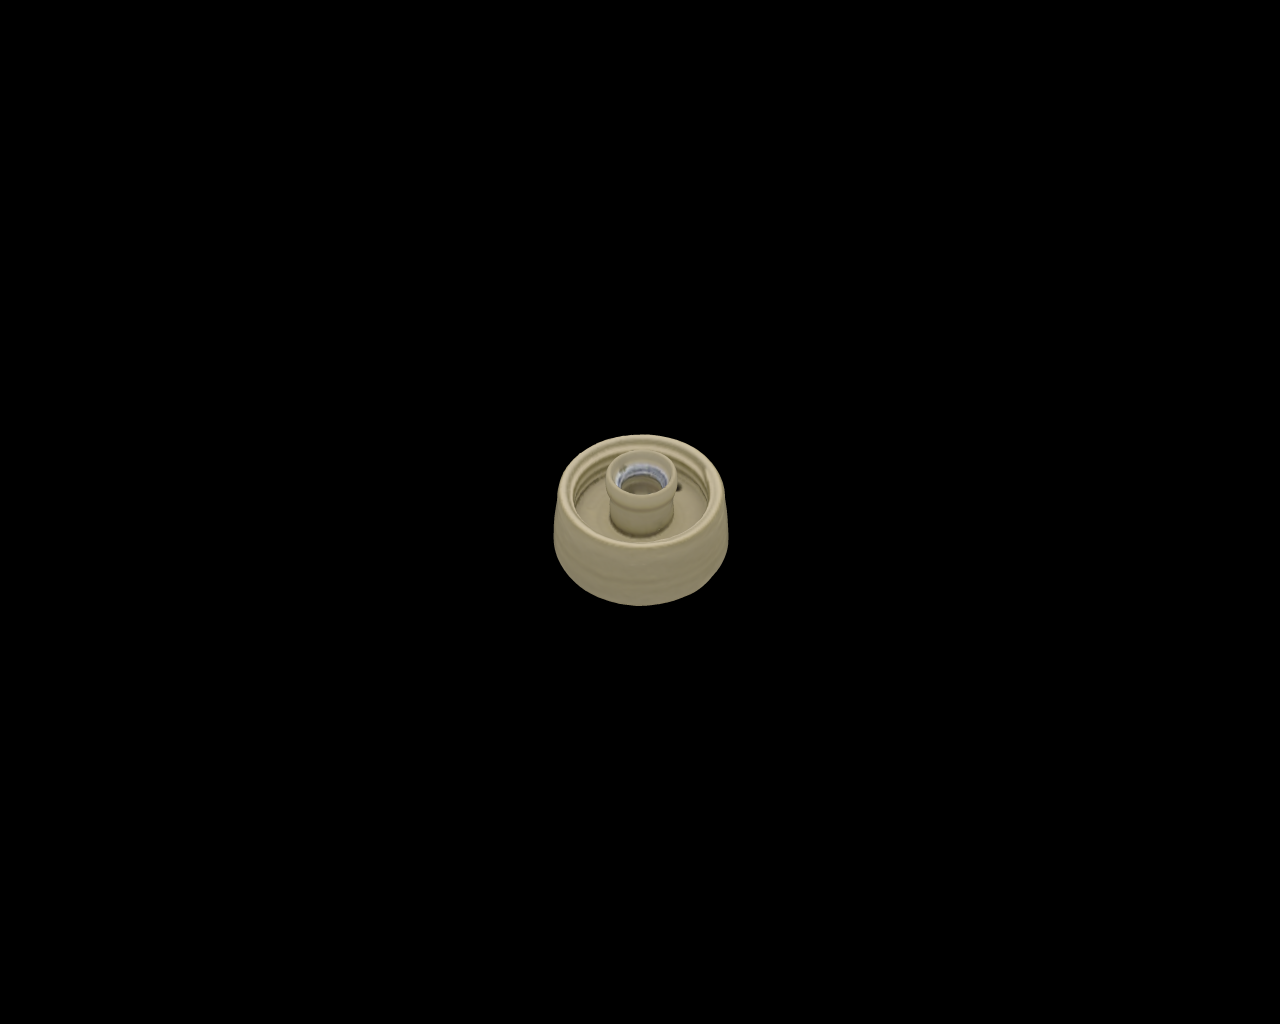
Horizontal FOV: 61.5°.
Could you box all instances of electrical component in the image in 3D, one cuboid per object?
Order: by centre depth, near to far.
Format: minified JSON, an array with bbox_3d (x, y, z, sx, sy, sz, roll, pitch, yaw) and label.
[{"bbox_3d":[0.001,-0.003,0.650,0.108,0.060,0.108,0,45,0],"label":"electrical component"}]
